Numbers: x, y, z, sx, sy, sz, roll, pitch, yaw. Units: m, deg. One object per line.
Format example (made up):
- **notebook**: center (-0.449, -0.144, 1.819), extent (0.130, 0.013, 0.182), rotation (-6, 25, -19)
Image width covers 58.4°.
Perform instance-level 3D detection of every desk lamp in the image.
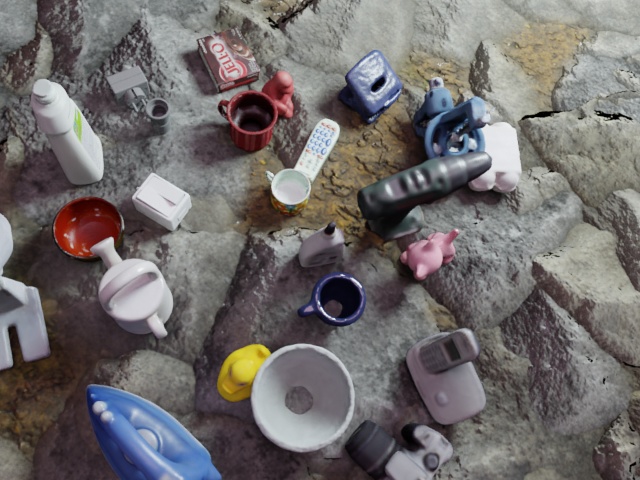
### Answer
- **desk lamp**: center (-0.493, 0.076, 0.849), extent (0.118, 0.213, 0.203), rotation (-17, 75, -14)

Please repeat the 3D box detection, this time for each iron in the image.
- **iron**: center (-0.270, 0.301, 0.846), extent (0.258, 0.141, 0.119), rotation (42, 70, 6)

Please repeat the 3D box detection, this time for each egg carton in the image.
- **egg carton**: center (0.341, -0.166, 1.141), extent (0.107, 0.069, 0.150), rotation (1, 71, -8)

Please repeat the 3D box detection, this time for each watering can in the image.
- **watering can**: center (-0.296, 0.076, 0.891), extent (0.173, 0.194, 0.101), rotation (32, 70, 3)

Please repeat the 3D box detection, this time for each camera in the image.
- **camera**: center (0.120, 0.343, 0.915), extent (0.137, 0.100, 0.143), rotation (42, 70, 6)

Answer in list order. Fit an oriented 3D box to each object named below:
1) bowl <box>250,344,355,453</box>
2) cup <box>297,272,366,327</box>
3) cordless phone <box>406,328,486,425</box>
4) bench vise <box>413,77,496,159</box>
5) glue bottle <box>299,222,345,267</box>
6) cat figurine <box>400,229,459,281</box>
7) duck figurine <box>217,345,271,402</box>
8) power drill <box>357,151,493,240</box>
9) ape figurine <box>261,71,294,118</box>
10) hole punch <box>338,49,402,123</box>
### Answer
- **bowl**: center (-0.031, 0.258, 0.934), extent (0.167, 0.074, 0.167), rotation (3, 71, -8)
- **cup**: center (0.014, 0.115, 0.980), extent (0.118, 0.095, 0.091), rotation (-19, 75, -14)
- **cordless phone**: center (0.221, 0.218, 0.929), extent (0.094, 0.185, 0.147), rotation (-23, 76, -15)
- **bench vise**: center (0.237, -0.219, 1.062), extent (0.122, 0.219, 0.207), rotation (-26, 77, -16)
- **glue bottle**: center (0.009, 0.003, 0.975), extent (0.078, 0.173, 0.037), rotation (-8, 73, -11)
- **cat figurine**: center (0.200, 0.022, 1.028), extent (0.128, 0.117, 0.067), rotation (-35, 79, -18)
- **duck figurine**: center (-0.121, 0.212, 0.929), extent (0.077, 0.086, 0.105), rotation (43, 70, 7)
- **power drill**: center (0.167, -0.076, 1.008), extent (0.230, 0.208, 0.075), rotation (-18, 75, -14)
- **ape figurine**: center (-0.075, -0.289, 1.105), extent (0.076, 0.092, 0.078), rotation (33, 70, 3)
- **hole punch**: center (0.107, -0.307, 1.140), extent (0.101, 0.091, 0.109), rotation (42, 70, 7)
